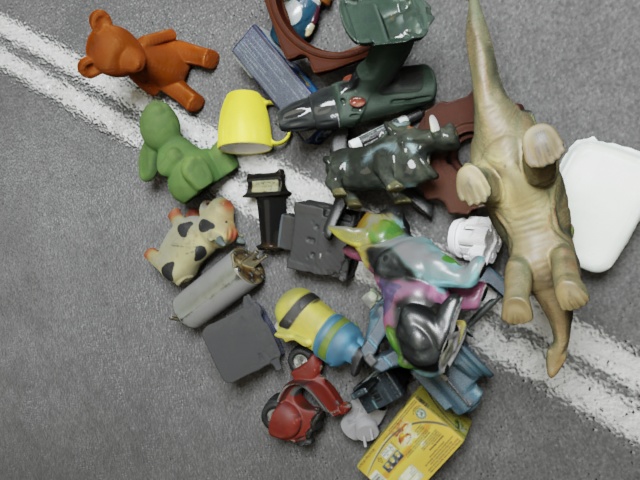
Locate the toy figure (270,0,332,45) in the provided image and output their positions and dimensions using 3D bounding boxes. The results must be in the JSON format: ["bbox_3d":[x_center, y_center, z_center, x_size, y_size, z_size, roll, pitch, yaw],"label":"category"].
[{"bbox_3d":[-0.015,-0.362,0.819,0.064,0.058,0.154,37,113,-12],"label":"toy figure"}]

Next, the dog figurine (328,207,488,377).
[{"bbox_3d":[0.097,0.053,0.705,0.219,0.108,0.191,23,75,32],"label":"dog figurine"}]

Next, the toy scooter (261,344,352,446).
[{"bbox_3d":[-0.019,0.281,0.915,0.135,0.075,0.183,31,107,25],"label":"toy scooter"}]

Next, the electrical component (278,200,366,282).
[{"bbox_3d":[-0.002,-0.003,0.871,0.134,0.058,0.114,12,101,23],"label":"electrical component"}]

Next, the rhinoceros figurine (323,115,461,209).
[{"bbox_3d":[0.097,-0.107,0.735,0.190,0.073,0.112,-12,69,25],"label":"rhinoceros figurine"}]

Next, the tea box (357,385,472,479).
[{"bbox_3d":[0.147,0.321,0.846,0.098,0.068,0.169,40,112,14],"label":"tea box"}]

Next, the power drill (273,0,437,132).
[{"bbox_3d":[0.052,-0.217,0.704,0.232,0.207,0.086,-10,65,-8],"label":"power drill"}]

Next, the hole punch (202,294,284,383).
[{"bbox_3d":[-0.133,0.179,0.960,0.116,0.092,0.142,-25,84,-1],"label":"hole punch"}]

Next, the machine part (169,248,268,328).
[{"bbox_3d":[-0.183,0.088,0.963,0.243,0.079,0.079,-38,82,26],"label":"machine part"}]

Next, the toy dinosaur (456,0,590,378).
[{"bbox_3d":[0.220,-0.075,0.606,0.105,0.198,0.470,-11,97,24],"label":"toy dinosaur"}]

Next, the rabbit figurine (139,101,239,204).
[{"bbox_3d":[-0.248,-0.157,0.935,0.159,0.121,0.170,-24,103,48],"label":"rabbit figurine"}]

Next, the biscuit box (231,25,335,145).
[{"bbox_3d":[-0.051,-0.243,0.853,0.063,0.059,0.203,-42,80,24],"label":"biscuit box"}]

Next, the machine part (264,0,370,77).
[{"bbox_3d":[0.025,-0.346,0.745,0.202,0.087,0.200,-16,105,13],"label":"machine part"}]

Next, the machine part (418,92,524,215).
[{"bbox_3d":[0.212,-0.120,0.749,0.180,0.056,0.179,4,100,26],"label":"machine part"}]

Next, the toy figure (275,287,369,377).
[{"bbox_3d":[0.006,0.146,0.880,0.180,0.082,0.089,26,90,27],"label":"toy figure"}]

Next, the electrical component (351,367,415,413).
[{"bbox_3d":[0.094,0.228,0.829,0.075,0.119,0.048,-37,82,24],"label":"electrical component"}]

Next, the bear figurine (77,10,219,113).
[{"bbox_3d":[-0.281,-0.292,0.881,0.132,0.196,0.120,30,107,17],"label":"bear figurine"}]

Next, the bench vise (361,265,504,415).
[{"bbox_3d":[0.182,0.117,0.775,0.240,0.128,0.224,-44,68,4],"label":"bench vise"}]

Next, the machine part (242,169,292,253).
[{"bbox_3d":[-0.087,-0.048,0.917,0.084,0.039,0.138,-6,94,18],"label":"machine part"}]

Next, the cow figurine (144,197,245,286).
[{"bbox_3d":[-0.219,0.002,0.963,0.127,0.085,0.195,47,113,18],"label":"cow figurine"}]
